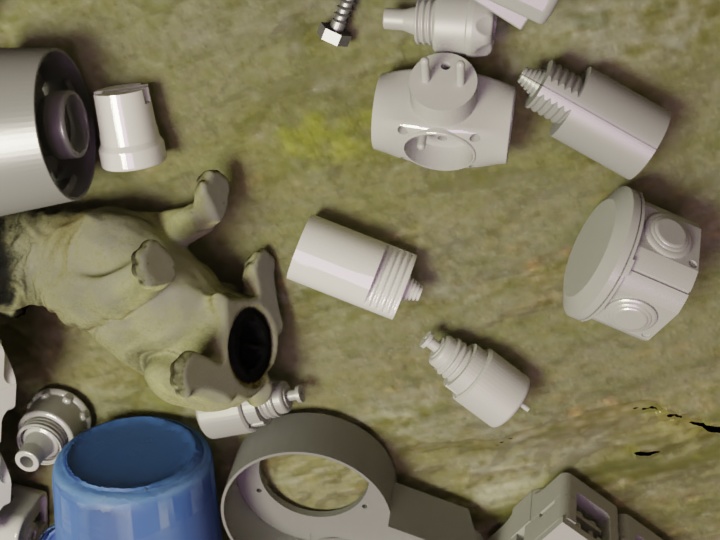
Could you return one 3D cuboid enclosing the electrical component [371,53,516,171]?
[{"bbox_3d":[0.046,-0.093,0.594,0.077,0.044,0.079,7,158,8],"label":"electrical component"}]

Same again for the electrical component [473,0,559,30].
[{"bbox_3d":[0.064,-0.172,0.551,0.096,0.061,0.061,25,120,-1],"label":"electrical component"}]

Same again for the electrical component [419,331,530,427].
[{"bbox_3d":[0.072,0.067,0.688,0.078,0.040,0.040,37,119,-8],"label":"electrical component"}]

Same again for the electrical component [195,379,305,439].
[{"bbox_3d":[-0.075,0.090,0.732,0.078,0.040,0.040,-12,114,18],"label":"electrical component"}]

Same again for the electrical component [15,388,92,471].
[{"bbox_3d":[-0.224,0.118,0.766,0.048,0.062,0.048,5,118,9],"label":"electrical component"}]

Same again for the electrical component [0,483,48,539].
[{"bbox_3d":[-0.281,0.211,0.832,0.059,0.053,0.095,12,119,6],"label":"electrical component"}]

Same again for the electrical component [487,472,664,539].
[{"bbox_3d":[0.168,0.217,0.734,0.150,0.061,0.089,36,118,-7],"label":"electrical component"}]

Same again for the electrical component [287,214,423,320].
[{"bbox_3d":[0.000,0.000,0.667,0.081,0.043,0.043,21,120,0],"label":"electrical component"}]

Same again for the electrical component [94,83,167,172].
[{"bbox_3d":[-0.141,-0.087,0.654,0.040,0.040,0.046,-1,112,13],"label":"electrical component"}]

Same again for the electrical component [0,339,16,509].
[{"bbox_3d":[-0.292,0.098,0.737,0.105,0.060,0.186,40,132,29],"label":"electrical component"}]

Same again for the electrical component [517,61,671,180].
[{"bbox_3d":[0.124,-0.088,0.593,0.081,0.043,0.043,29,119,-3],"label":"electrical component"}]

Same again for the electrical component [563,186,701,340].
[{"bbox_3d":[0.153,-0.003,0.612,0.051,0.080,0.080,22,120,-6],"label":"electrical component"}]

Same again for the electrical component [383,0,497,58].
[{"bbox_3d":[0.043,-0.136,0.591,0.061,0.035,0.035,7,118,11],"label":"electrical component"}]

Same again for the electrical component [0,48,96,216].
[{"bbox_3d":[-0.198,-0.083,0.637,0.064,0.099,0.099,-5,116,8],"label":"electrical component"}]
